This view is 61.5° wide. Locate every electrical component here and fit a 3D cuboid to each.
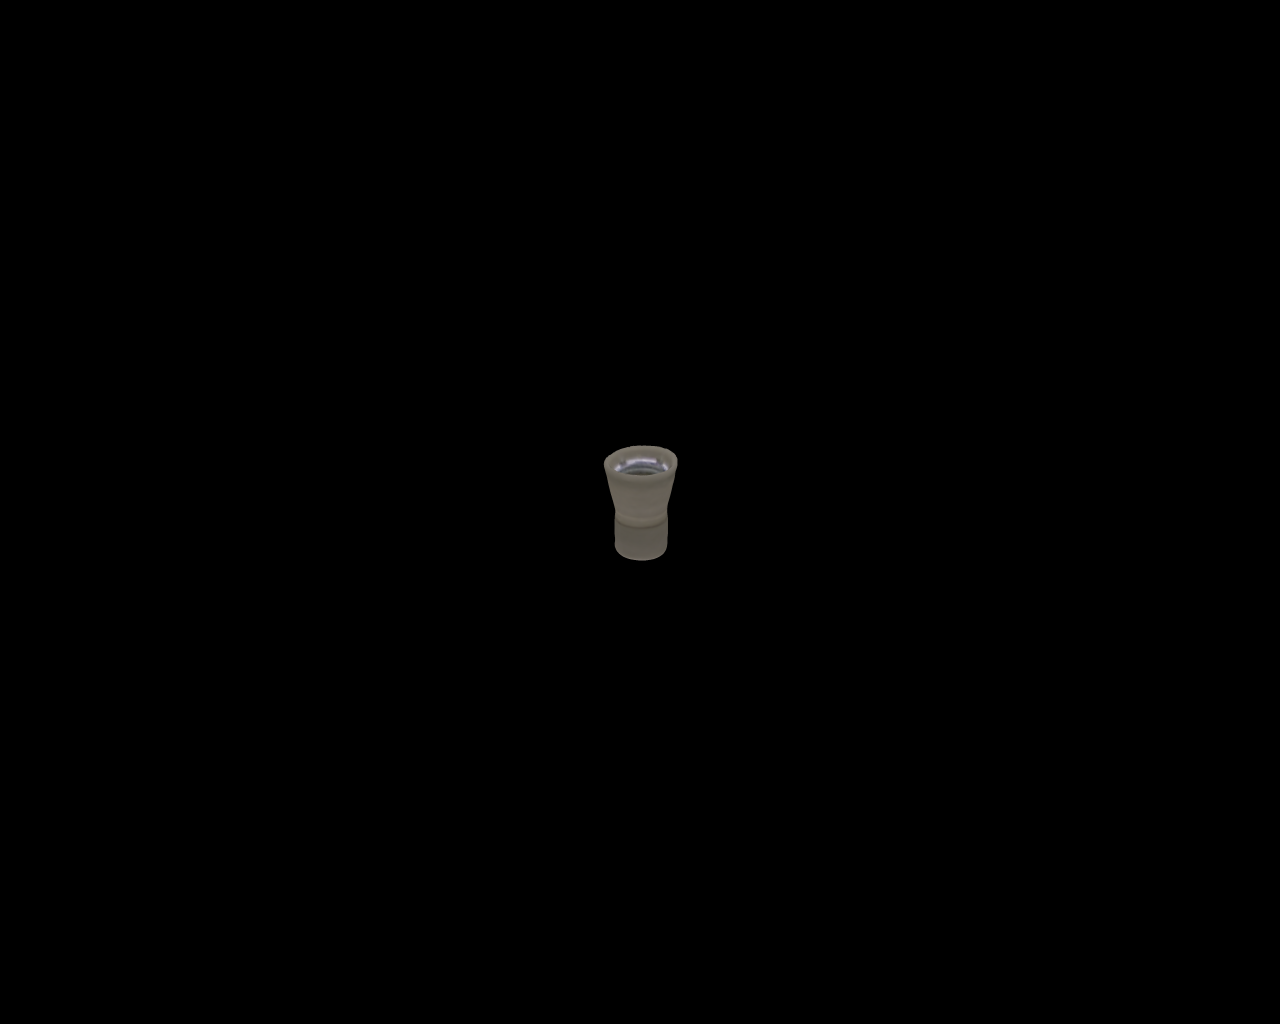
[{"bbox_3d":[0.001,-0.003,0.650,0.044,0.065,0.044,0,28,0],"label":"electrical component"}]
